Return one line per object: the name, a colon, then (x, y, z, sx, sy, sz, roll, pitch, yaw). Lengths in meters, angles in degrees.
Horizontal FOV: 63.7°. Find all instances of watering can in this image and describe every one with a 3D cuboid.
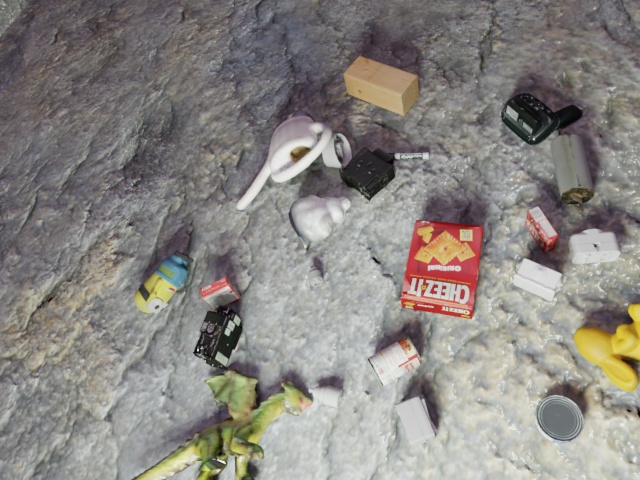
watering can: (-0.109, -0.237, 1.463, 0.344, 0.102, 0.230, -32, 37, 22)

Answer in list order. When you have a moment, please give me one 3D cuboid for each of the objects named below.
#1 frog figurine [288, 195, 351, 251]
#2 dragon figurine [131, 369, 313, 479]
frog figurine: (0.004, -0.067, 1.338, 0.159, 0.120, 0.140, -29, 37, 9)
dragon figurine: (-0.218, 0.404, 1.133, 0.410, 0.119, 0.249, -10, 41, 6)
